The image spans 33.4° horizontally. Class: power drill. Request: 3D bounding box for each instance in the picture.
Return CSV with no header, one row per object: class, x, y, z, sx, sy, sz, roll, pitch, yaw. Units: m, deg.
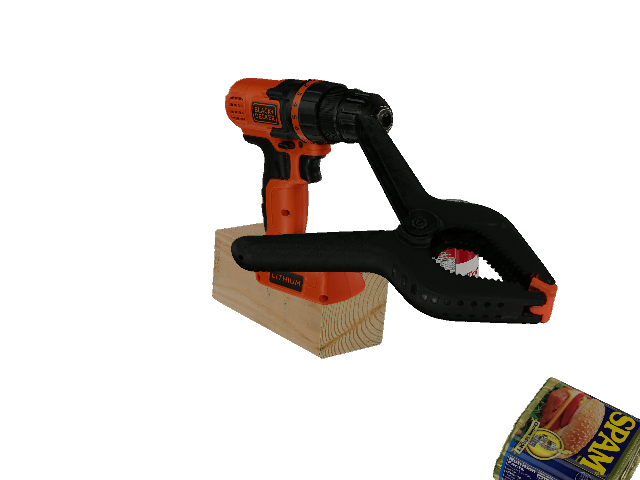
power drill,-0.005,-0.044,0.907,0.057,0.188,0.185,-17,21,-38

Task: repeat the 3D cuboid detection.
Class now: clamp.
clamp,0.056,0.004,0.720,0.210,0.036,0.164,33,58,27

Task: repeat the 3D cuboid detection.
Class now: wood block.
wood block,-0.027,0.050,1.202,0.090,0.090,0.206,-9,21,-38

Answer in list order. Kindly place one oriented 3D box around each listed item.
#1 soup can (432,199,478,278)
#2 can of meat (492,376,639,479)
soup can,0.163,0.009,1.326,0.068,0.102,0.068,-4,35,2
can of meat,0.189,0.158,0.797,0.084,0.057,0.101,25,41,25
